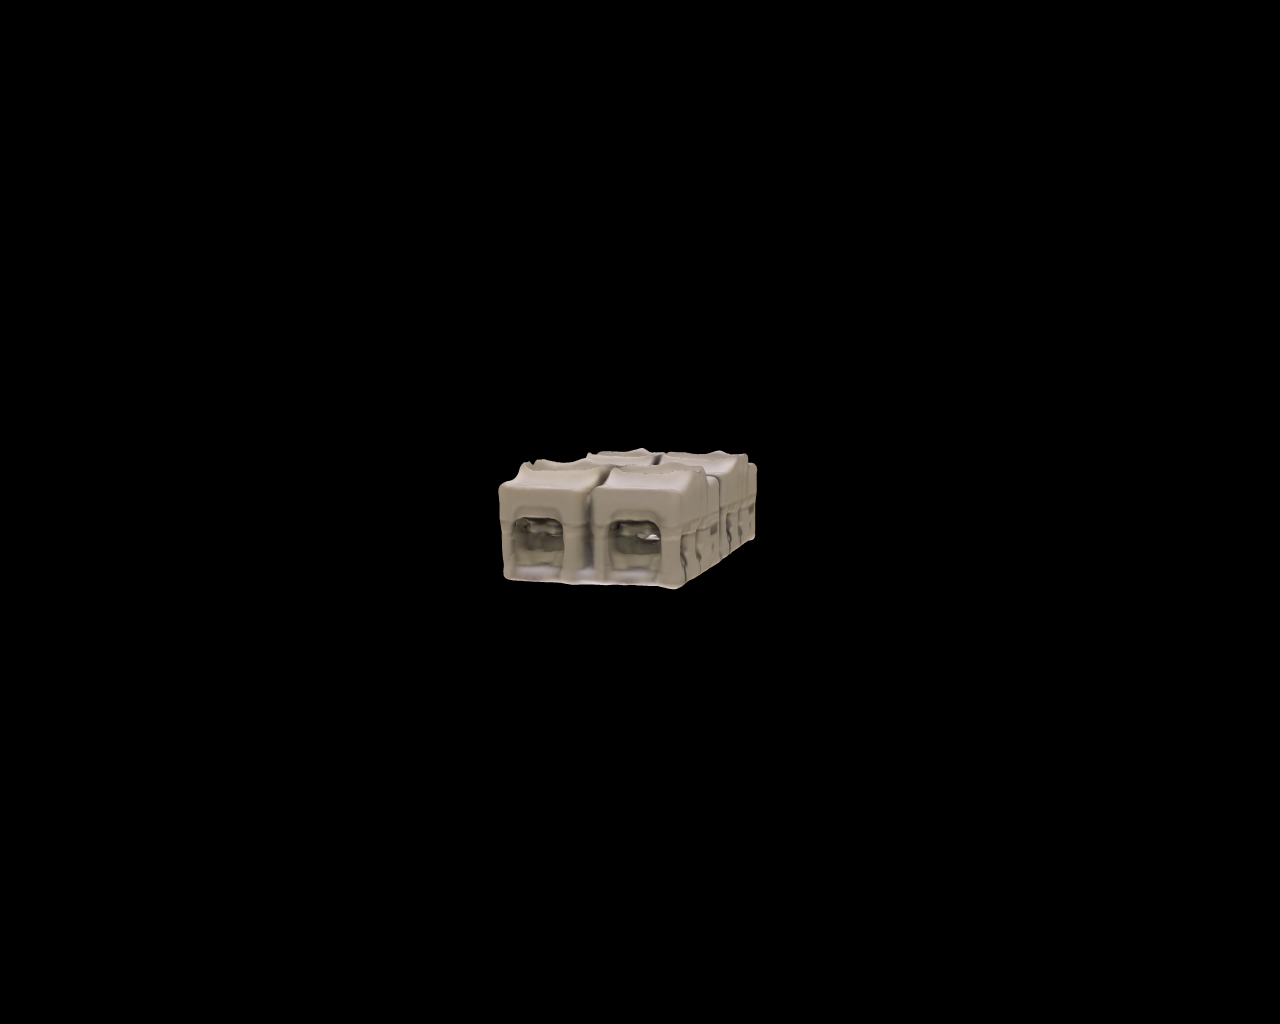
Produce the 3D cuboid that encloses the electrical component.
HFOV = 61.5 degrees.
[{"bbox_3d":[0.001,-0.003,0.650,0.105,0.060,0.186,3,8,19],"label":"electrical component"}]
